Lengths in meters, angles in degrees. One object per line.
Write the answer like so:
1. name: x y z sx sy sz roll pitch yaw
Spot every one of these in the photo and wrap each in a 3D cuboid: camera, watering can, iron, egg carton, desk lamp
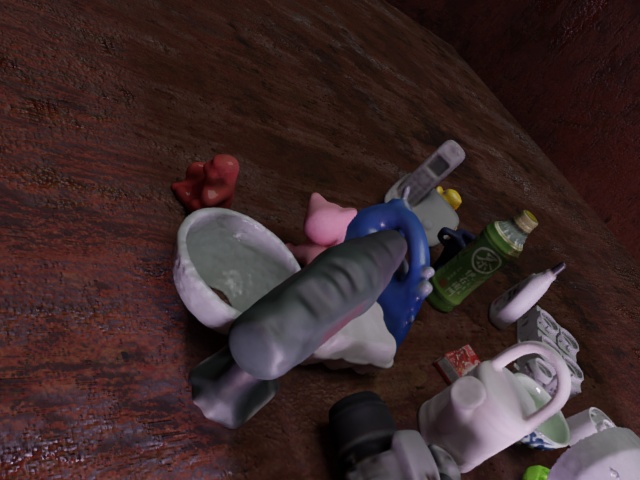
1. camera: 0.075 0.226 0.592 0.144 0.100 0.136 16 39 -40
2. watering can: 0.218 0.202 0.707 0.173 0.193 0.101 -8 57 -55
3. iron: 0.112 0.038 0.841 0.119 0.141 0.258 24 35 -31
4. egg carton: 0.025 0.111 0.713 0.151 0.069 0.107 17 38 -39
5. desk lamp: 0.298 0.337 0.611 0.118 0.213 0.203 26 33 -28

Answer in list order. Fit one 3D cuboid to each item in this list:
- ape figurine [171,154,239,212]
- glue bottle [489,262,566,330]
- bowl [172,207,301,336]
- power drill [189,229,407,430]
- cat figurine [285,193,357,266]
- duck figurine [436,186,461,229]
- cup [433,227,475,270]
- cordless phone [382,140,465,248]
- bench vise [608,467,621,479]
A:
1. ape figurine: -0.136 -0.073 0.728 0.076 0.092 0.077 29 32 -24
2. glue bottle: 0.394 0.097 1.083 0.037 0.173 0.078 41 29 -5
3. bowl: -0.098 0.048 0.635 0.168 0.074 0.167 31 31 -21
4. power drill: -0.025 0.082 0.545 0.075 0.208 0.230 48 29 7
5. cat figurine: 0.007 0.003 0.781 0.067 0.117 0.127 20 37 -36
6. duck figurine: 0.266 -0.067 1.225 0.078 0.086 0.104 0 51 -51
7. cup: 0.245 0.034 1.059 0.118 0.094 0.091 34 30 -16
8. cordless phone: 0.226 -0.088 1.101 0.147 0.184 0.094 46 29 4
9. bench vise: 0.181 0.288 0.522 0.208 0.219 0.121 2 49 -50
